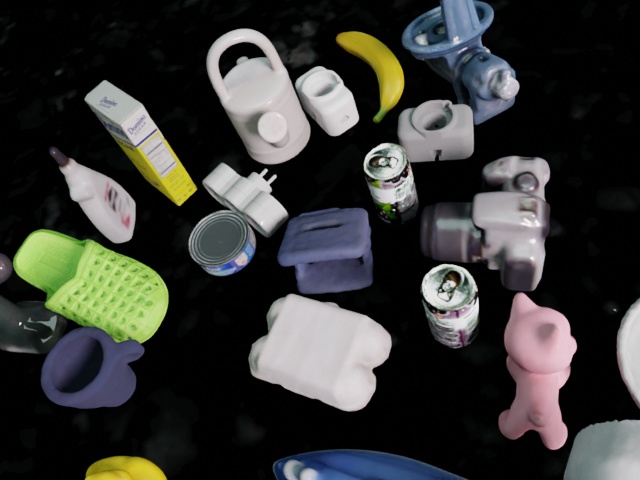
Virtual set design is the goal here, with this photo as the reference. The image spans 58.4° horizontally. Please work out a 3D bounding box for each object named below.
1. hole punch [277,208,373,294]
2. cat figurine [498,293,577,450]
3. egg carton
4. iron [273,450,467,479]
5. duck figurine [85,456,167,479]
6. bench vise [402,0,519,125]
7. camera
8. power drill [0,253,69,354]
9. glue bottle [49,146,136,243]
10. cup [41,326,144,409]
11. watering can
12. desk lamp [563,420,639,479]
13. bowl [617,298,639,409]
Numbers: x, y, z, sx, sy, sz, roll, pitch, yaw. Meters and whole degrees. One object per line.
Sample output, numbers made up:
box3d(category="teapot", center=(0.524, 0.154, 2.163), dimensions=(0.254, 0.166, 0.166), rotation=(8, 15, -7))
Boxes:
box3d(category="hole punch", center=(0.006, 0.002, 0.691), dimensions=(0.108, 0.091, 0.101), rotation=(-8, 58, 12))
box3d(category="cat figurine", center=(0.207, 0.121, 0.544), dimensions=(0.067, 0.118, 0.128), rotation=(3, 61, 19))
box3d(category="egg carton", center=(-0.001, 0.122, 0.634), dimensions=(0.150, 0.069, 0.107), rotation=(13, 65, 23))
box3d(category="iron", center=(0.049, 0.239, 0.506), dimensions=(0.257, 0.142, 0.119), rotation=(13, 65, 23))
box3d(category="duck figurine", center=(-0.215, 0.265, 0.603), dimensions=(0.104, 0.086, 0.077), rotation=(23, 69, 27))
box3d(category="bench vise", center=(0.187, -0.272, 0.724), dimensions=(0.121, 0.220, 0.206), rotation=(-44, 58, -11))
box3d(category="camera", center=(0.185, -0.027, 0.649), dimensions=(0.136, 0.101, 0.143), rotation=(3, 61, 18))
box3d(category="power drill", center=(-0.415, 0.070, 0.707), dimensions=(0.229, 0.209, 0.075), rotation=(0, 60, 17))
box3d(category="glue bottle", center=(-0.311, -0.068, 0.780), dimensions=(0.037, 0.173, 0.078), rotation=(-15, 57, 8))
box3d(category="cup", center=(-0.248, 0.155, 0.674), dimensions=(0.117, 0.095, 0.091), rotation=(-22, 56, 4))
box3d(category="watering can", center=(-0.081, -0.196, 0.774), dimensions=(0.101, 0.194, 0.172), rotation=(-44, 58, -11))
box3d(category="desk lamp", center=(0.214, 0.252, 0.405), dimensions=(0.117, 0.214, 0.203), rotation=(17, 66, 25))
box3d(category="bowl", center=(0.358, 0.122, 0.523), dimensions=(0.167, 0.075, 0.167), rotation=(-7, 58, 13))
